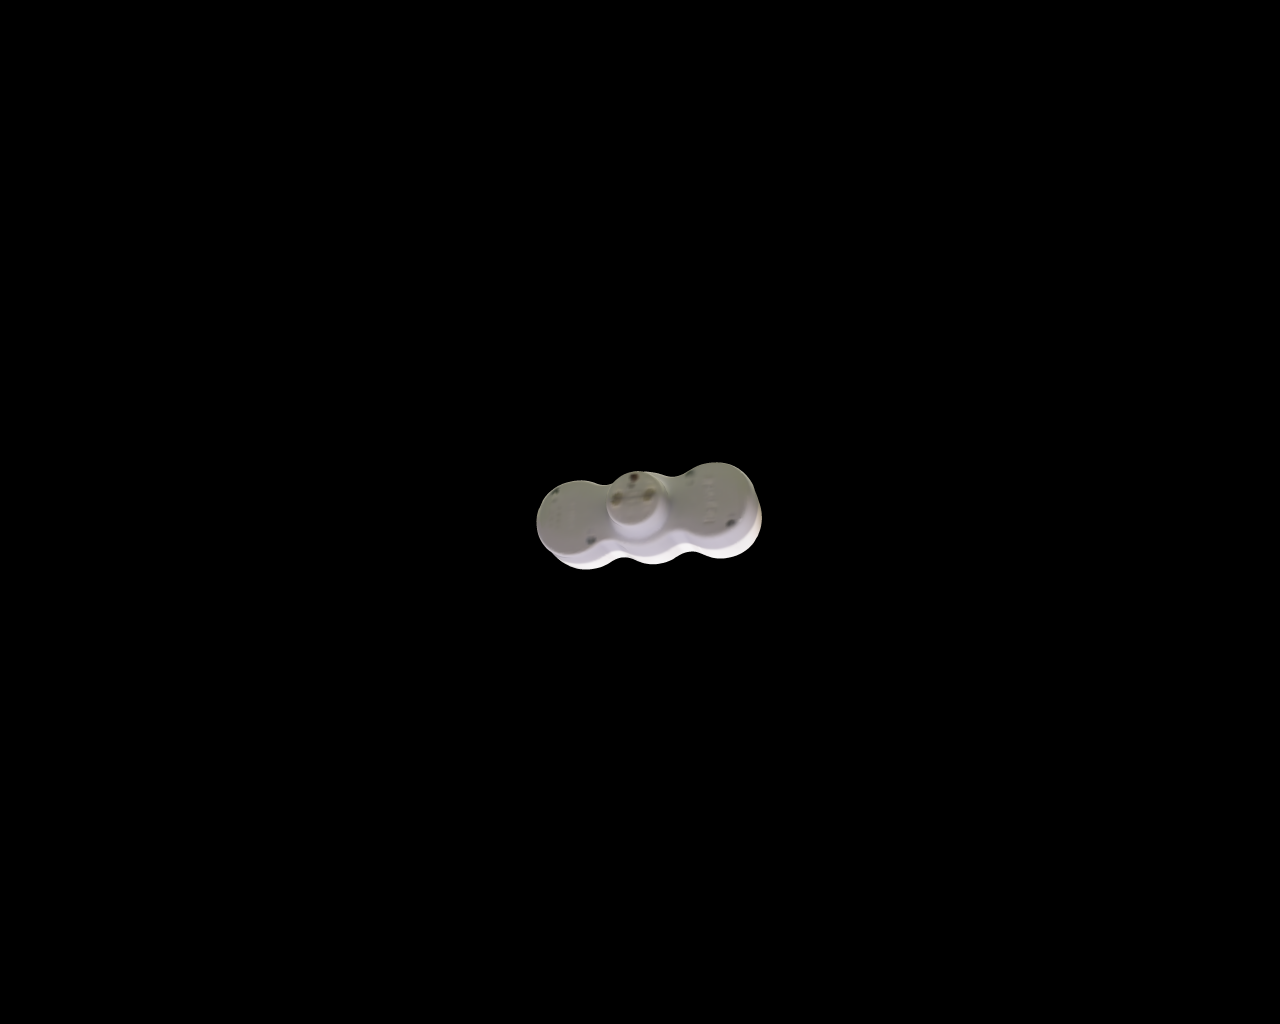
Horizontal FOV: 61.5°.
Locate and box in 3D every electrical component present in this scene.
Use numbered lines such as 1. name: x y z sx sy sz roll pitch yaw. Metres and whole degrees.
1. electrical component: 0.001 -0.003 0.650 0.138 0.052 0.073 -6 -23 14
